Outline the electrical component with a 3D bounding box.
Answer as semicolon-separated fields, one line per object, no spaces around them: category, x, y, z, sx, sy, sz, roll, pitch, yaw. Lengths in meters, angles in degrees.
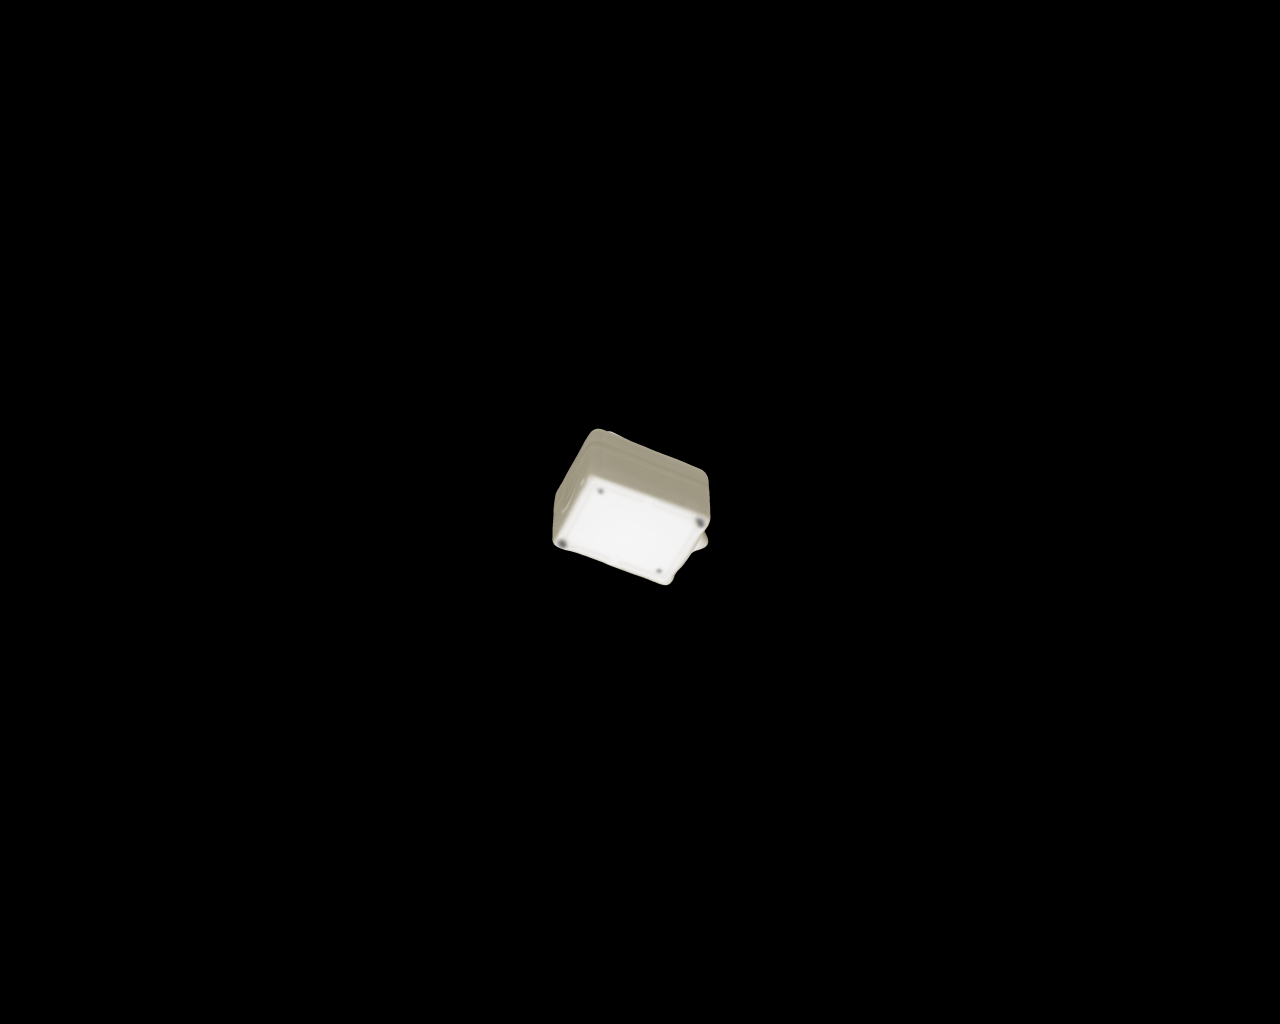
electrical component;0.001;-0.003;0.650;0.096;0.061;0.061;21;35;-15
